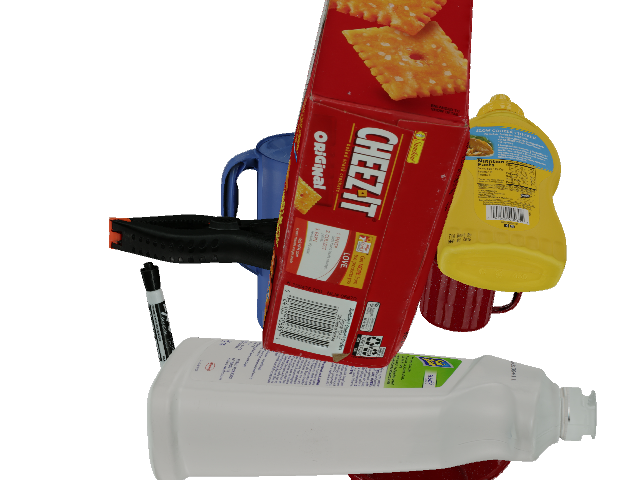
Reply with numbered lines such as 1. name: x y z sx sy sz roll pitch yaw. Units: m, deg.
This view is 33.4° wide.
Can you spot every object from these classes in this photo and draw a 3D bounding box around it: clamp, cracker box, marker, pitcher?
1. clamp: -0.076 0.002 0.908 0.210 0.036 0.164 2 13 -5
2. cracker box: 0.029 -0.069 0.529 0.072 0.213 0.164 11 -44 -1
3. marker: -0.167 0.080 1.107 0.020 0.121 0.020 -9 15 2
4. pitcher: -0.029 -0.003 1.300 0.149 0.243 0.144 17 25 28

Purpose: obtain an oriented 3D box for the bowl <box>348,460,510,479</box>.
1. bowl: 0.085 0.185 0.920 0.162 0.055 0.162 0 28 0

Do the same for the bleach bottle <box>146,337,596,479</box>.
1. bleach bottle: 0.033 0.101 0.626 0.251 0.068 0.102 1 18 9

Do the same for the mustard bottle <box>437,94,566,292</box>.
1. mustard bottle: 0.146 -0.049 0.866 0.096 0.191 0.058 6 -40 2

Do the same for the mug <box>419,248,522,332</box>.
1. mug: 0.168 0.052 1.203 0.117 0.081 0.093 7 24 4
